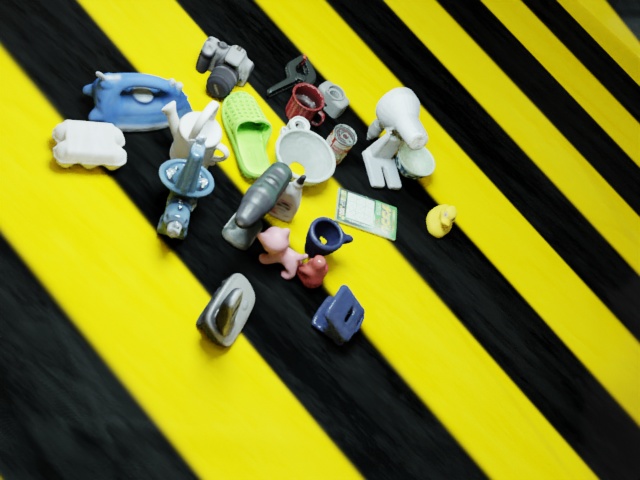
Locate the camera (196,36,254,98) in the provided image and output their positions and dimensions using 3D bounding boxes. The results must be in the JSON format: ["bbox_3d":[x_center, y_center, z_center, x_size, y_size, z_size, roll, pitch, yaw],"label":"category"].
[{"bbox_3d":[-0.258,-0.450,1.500,0.143,0.100,0.137,28,54,-11],"label":"camera"}]

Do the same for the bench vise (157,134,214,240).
[{"bbox_3d":[-0.276,-0.111,1.226,0.122,0.219,0.207,-1,63,-27],"label":"bench vise"}]

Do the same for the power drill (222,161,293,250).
[{"bbox_3d":[-0.146,-0.066,1.274,0.076,0.208,0.230,34,53,-5],"label":"power drill"}]

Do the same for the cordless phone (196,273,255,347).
[{"bbox_3d":[-0.172,0.125,1.168,0.094,0.184,0.148,30,54,-9],"label":"cordless phone"}]

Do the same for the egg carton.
[{"bbox_3d":[-0.505,-0.206,1.257,0.151,0.069,0.107,-1,64,-28],"label":"egg carton"}]

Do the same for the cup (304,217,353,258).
[{"bbox_3d":[0.013,0.005,1.386,0.118,0.094,0.091,8,60,-23],"label":"cup"}]

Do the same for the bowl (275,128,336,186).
[{"bbox_3d":[-0.048,-0.202,1.484,0.168,0.074,0.167,12,58,-21],"label":"bowl"}]

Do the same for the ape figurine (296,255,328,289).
[{"bbox_3d":[-0.011,0.067,1.341,0.078,0.092,0.076,11,59,-21],"label":"ape figurine"}]

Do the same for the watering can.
[{"bbox_3d":[-0.285,-0.248,1.315,0.173,0.193,0.101,17,57,-18],"label":"watering can"}]

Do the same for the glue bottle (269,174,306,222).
[{"bbox_3d":[-0.071,-0.107,1.357,0.078,0.173,0.037,23,55,-14],"label":"glue bottle"}]

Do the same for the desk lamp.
[{"bbox_3d":[0.210,-0.278,1.572,0.118,0.213,0.203,0,63,-27],"label":"desk lamp"}]

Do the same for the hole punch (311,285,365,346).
[{"bbox_3d":[0.053,0.172,1.315,0.101,0.091,0.109,37,53,-3],"label":"hole punch"}]

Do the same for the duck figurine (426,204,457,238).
[{"bbox_3d":[0.351,-0.066,1.604,0.077,0.086,0.105,31,54,-8],"label":"duck figurine"}]

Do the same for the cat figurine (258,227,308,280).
[{"bbox_3d":[-0.087,0.019,1.314,0.128,0.117,0.067,32,53,-7],"label":"cat figurine"}]

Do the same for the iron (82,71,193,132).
[{"bbox_3d":[-0.408,-0.340,1.337,0.259,0.141,0.118,-8,67,-30],"label":"iron"}]
